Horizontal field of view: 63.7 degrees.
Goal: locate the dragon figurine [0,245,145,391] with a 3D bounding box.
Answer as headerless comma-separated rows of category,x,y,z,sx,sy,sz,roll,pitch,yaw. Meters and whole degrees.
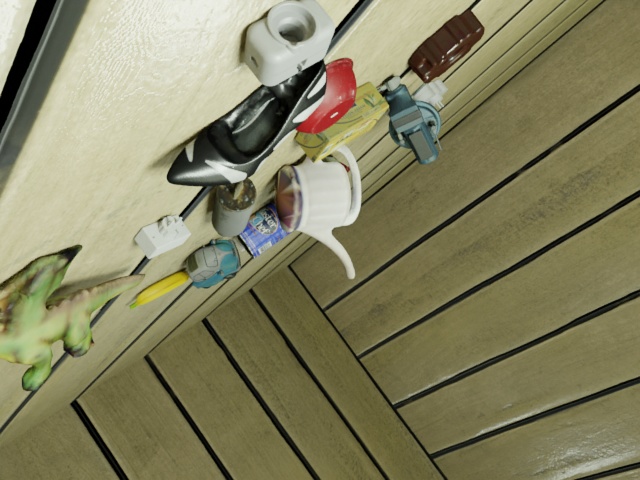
dragon figurine,-0.409,0.101,0.797,0.418,0.122,0.238,-46,175,-48

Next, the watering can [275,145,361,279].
watering can,0.004,-0.061,1.215,0.225,0.345,0.104,-7,-169,-30
